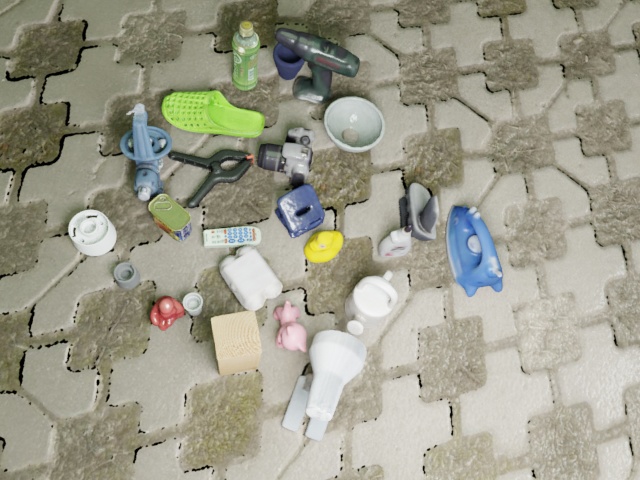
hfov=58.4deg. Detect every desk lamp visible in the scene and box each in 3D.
[{"bbox_3d":[0.009,0.312,1.220,0.118,0.213,0.203,21,67,0],"label":"desk lamp"}]

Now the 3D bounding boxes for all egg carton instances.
[{"bbox_3d":[-0.165,0.090,1.357,0.107,0.069,0.150,-34,77,-19],"label":"egg carton"}]

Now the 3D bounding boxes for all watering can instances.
[{"bbox_3d":[0.121,0.141,1.315,0.101,0.194,0.173,13,67,-3],"label":"watering can"}]

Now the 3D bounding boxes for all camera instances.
[{"bbox_3d":[-0.088,-0.227,1.477,0.137,0.101,0.143,9,68,-5],"label":"camera"}]

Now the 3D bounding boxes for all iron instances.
[{"bbox_3d":[0.391,0.005,1.440,0.119,0.141,0.258,-9,70,-12],"label":"iron"}]

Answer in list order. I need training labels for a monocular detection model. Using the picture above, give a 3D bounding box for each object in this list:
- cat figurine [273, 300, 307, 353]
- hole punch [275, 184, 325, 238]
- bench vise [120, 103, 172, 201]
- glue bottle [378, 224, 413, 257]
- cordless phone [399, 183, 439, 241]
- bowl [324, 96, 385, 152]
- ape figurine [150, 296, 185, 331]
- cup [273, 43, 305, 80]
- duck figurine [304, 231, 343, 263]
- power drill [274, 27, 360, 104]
[{"bbox_3d":[-0.067,0.200,1.304,0.067,0.117,0.128,-5,70,-11],"label":"cat figurine"},{"bbox_3d":[-0.046,-0.073,1.428,0.109,0.091,0.101,-30,76,-18],"label":"hole punch"},{"bbox_3d":[-0.403,-0.207,1.355,0.122,0.219,0.207,-18,72,-15],"label":"bench vise"},{"bbox_3d":[0.196,-0.003,1.394,0.078,0.173,0.037,-7,70,-11],"label":"glue bottle"},{"bbox_3d":[0.265,-0.089,1.433,0.094,0.185,0.147,-3,69,-10],"label":"cordless phone"},{"bbox_3d":[0.088,-0.300,1.547,0.167,0.074,0.167,3,68,-8],"label":"bowl"},{"bbox_3d":[-0.345,0.157,1.290,0.078,0.092,0.076,-4,69,-10],"label":"ape figurine"},{"bbox_3d":[-0.093,-0.500,1.586,0.092,0.095,0.117,-23,74,-16],"label":"cup"},{"bbox_3d":[0.013,0.005,1.410,0.105,0.086,0.077,-29,75,-18],"label":"duck figurine"},{"bbox_3d":[-0.016,-0.459,1.521,0.229,0.208,0.075,13,67,-4],"label":"power drill"}]
